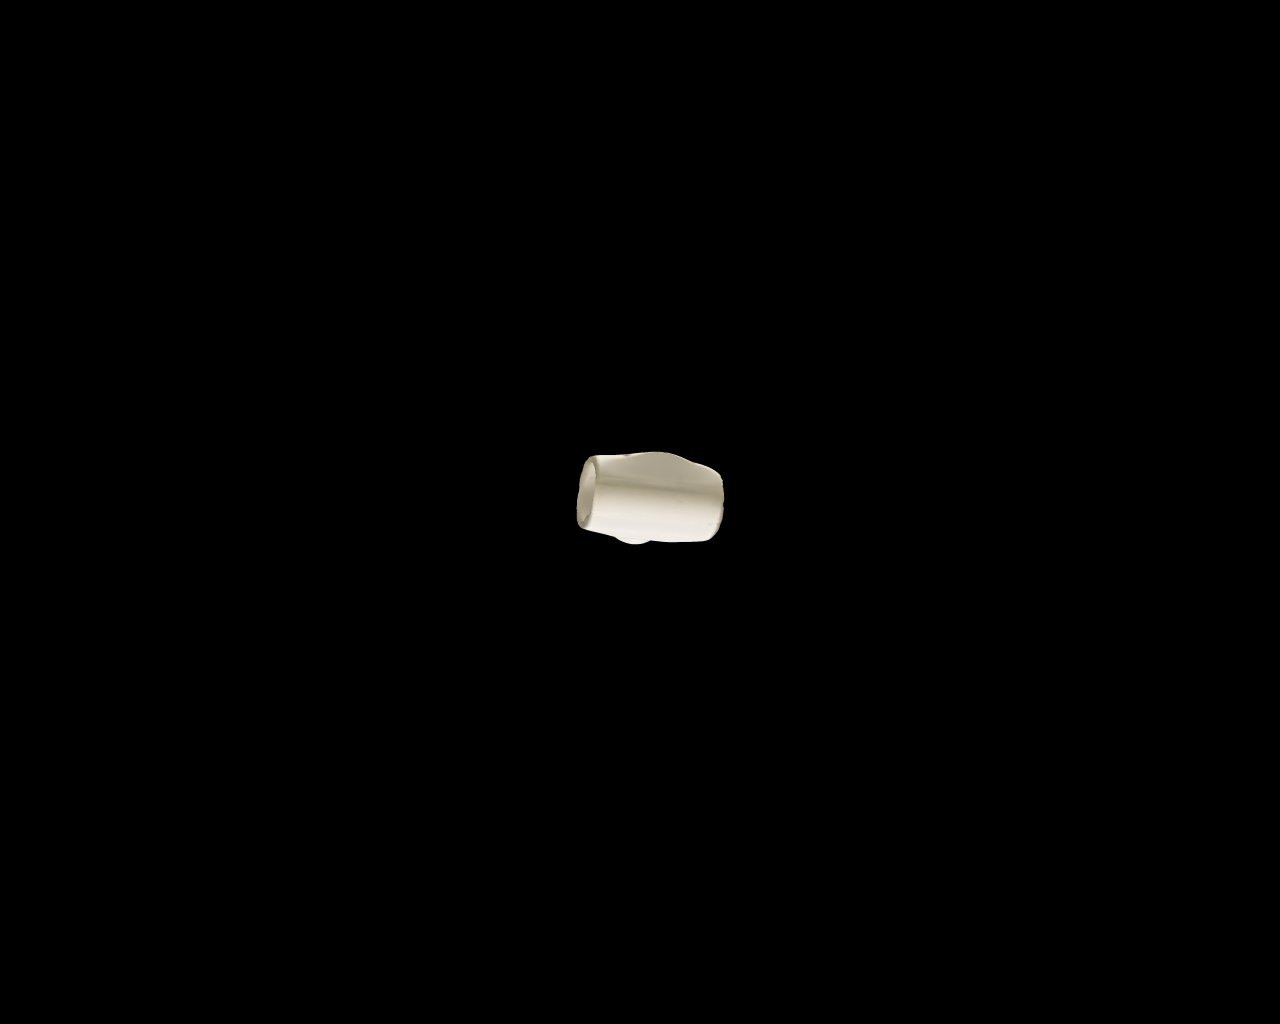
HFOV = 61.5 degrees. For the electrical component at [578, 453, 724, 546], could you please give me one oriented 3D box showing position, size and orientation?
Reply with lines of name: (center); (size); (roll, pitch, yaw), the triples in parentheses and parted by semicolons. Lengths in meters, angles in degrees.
electrical component: (0.001, -0.003, 0.650); (0.077, 0.043, 0.079); (6, -19, -16)
